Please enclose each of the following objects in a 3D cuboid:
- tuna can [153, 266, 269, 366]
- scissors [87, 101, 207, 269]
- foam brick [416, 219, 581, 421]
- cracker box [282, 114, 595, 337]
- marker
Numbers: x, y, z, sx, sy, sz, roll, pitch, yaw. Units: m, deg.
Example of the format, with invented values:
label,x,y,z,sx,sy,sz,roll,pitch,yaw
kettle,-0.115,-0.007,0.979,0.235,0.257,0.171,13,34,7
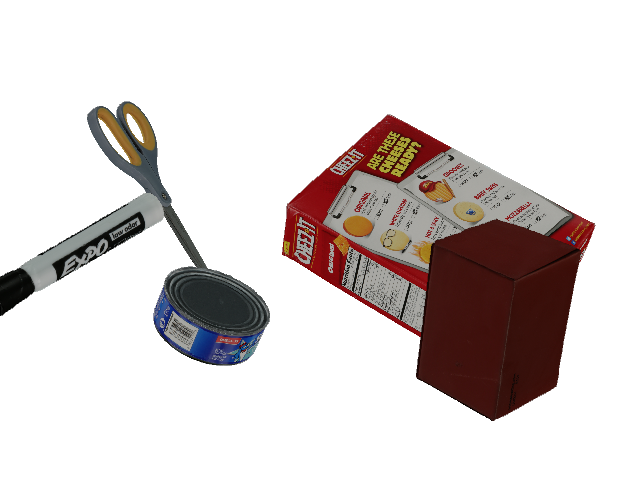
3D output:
label,x,y,z,sx,sy,sz,roll,pitch,yaw
tuna can,-0.085,0.058,0.823,0.086,0.034,0.086,20,25,-10
scissors,-0.158,-0.058,1.061,0.016,0.201,0.096,-25,26,25
foam brick,0.085,0.037,0.516,0.052,0.078,0.051,-18,33,-39
cracker box,0.099,0.000,0.911,0.214,0.072,0.164,30,48,19
marker,-0.137,0.007,0.593,0.020,0.020,0.120,0,27,47
